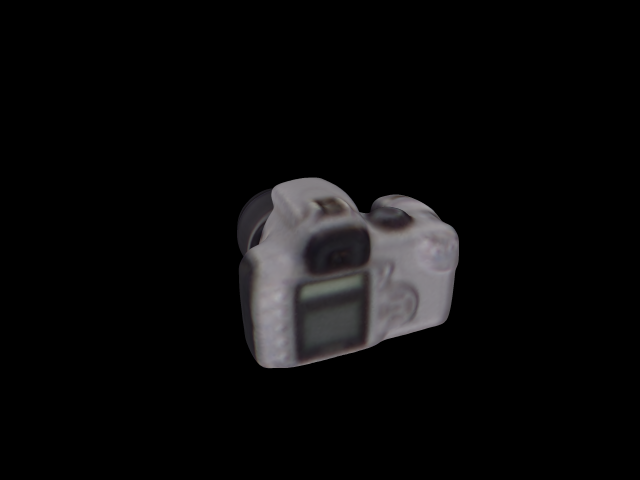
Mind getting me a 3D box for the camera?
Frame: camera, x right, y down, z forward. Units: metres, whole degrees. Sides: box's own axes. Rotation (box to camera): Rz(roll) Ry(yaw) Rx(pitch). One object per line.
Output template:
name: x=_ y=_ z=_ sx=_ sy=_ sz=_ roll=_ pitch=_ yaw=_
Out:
camera: x=0.004 y=0.001 z=0.400 sx=0.143 sy=0.101 sz=0.136 roll=-11 pitch=29 yaw=-20
